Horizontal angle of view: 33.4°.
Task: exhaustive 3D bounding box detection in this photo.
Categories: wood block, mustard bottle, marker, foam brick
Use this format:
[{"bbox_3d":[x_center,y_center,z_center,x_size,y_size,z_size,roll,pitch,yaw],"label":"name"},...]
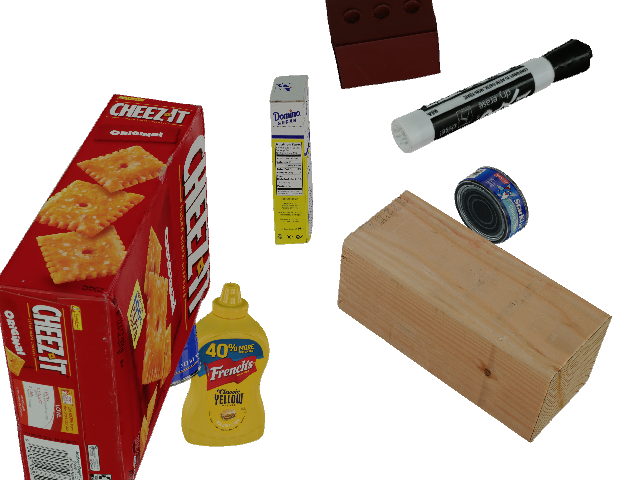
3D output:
[{"bbox_3d":[0.121,0.059,0.890,0.206,0.091,0.090,34,54,26],"label":"wood block"},{"bbox_3d":[-0.108,0.141,1.231,0.096,0.192,0.058,0,18,-14],"label":"mustard bottle"},{"bbox_3d":[0.093,-0.078,0.562,0.121,0.020,0.020,-26,8,-16],"label":"marker"},{"bbox_3d":[0.047,-0.152,0.787,0.078,0.053,0.051,-9,-32,3],"label":"foam brick"}]

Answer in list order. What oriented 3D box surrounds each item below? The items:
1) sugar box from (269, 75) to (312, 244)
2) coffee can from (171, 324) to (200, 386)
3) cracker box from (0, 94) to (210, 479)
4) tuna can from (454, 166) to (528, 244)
[{"bbox_3d":[-0.034,-0.093,1.229,0.048,0.176,0.093,-2,26,3],"label":"sugar box"},{"bbox_3d":[-0.174,0.063,1.042,0.103,0.140,0.103,-4,14,1],"label":"coffee can"},{"bbox_3d":[-0.125,0.031,0.673,0.072,0.164,0.213,7,36,6],"label":"cracker box"},{"bbox_3d":[0.194,-0.039,1.217,0.033,0.086,0.086,-34,16,-26],"label":"tuna can"}]
